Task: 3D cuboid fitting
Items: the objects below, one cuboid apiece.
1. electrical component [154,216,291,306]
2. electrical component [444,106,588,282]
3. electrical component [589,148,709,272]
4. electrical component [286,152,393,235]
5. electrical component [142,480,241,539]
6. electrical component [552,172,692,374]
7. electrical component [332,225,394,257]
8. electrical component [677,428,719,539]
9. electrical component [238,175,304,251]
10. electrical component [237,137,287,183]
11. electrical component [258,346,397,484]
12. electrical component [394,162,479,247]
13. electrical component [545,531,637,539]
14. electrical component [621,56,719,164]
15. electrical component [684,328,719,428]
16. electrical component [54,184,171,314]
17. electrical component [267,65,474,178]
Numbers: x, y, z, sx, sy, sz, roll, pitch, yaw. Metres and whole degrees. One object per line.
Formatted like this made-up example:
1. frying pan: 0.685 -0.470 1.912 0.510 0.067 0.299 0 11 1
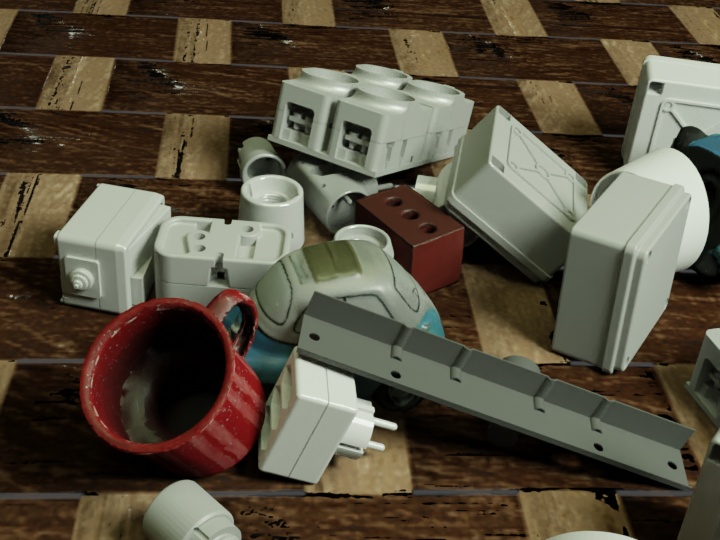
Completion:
1. electrical component: -0.100 0.002 0.785 0.095 0.059 0.053 4 34 -1
2. electrical component: 0.128 -0.062 0.869 0.109 0.056 0.108 38 32 -14
3. electrical component: 0.233 -0.043 0.860 0.064 0.099 0.099 -19 41 -28
4. electrical component: -0.011 -0.070 0.915 0.079 0.043 0.077 -13 39 -26
5. electrical component: -0.085 0.149 0.589 0.078 0.040 0.040 32 43 33
6. electrical component: 0.190 0.000 0.782 0.056 0.108 0.109 20 37 25
7. electrical component: 0.000 0.000 0.804 0.066 0.055 0.048 4 34 -2
8. electrical component: 0.239 0.138 0.587 0.109 0.108 0.056 26 42 27
9. electrical component: -0.072 -0.045 0.867 0.055 0.047 0.055 4 34 -2
10. electrical component: -0.088 -0.092 0.942 0.040 0.040 0.046 -5 30 -15
11. electrical component: -0.016 0.094 0.660 0.077 0.065 0.047 18 31 -17
12. electrical component: 0.067 -0.059 0.910 0.079 0.043 0.077 9 34 6
13. electrical component: 0.117 0.177 0.520 0.108 0.108 0.060 14 29 13
14. electrical component: 0.307 -0.134 0.994 0.109 0.108 0.056 9 37 5
15. electrical component: 0.336 0.078 0.730 0.186 0.060 0.105 -6 36 -16
16. electrical component: -0.181 -0.012 0.792 0.061 0.061 0.096 10 35 8
17. electrical component: 0.017 -0.138 0.958 0.105 0.060 0.186 22 21 23
